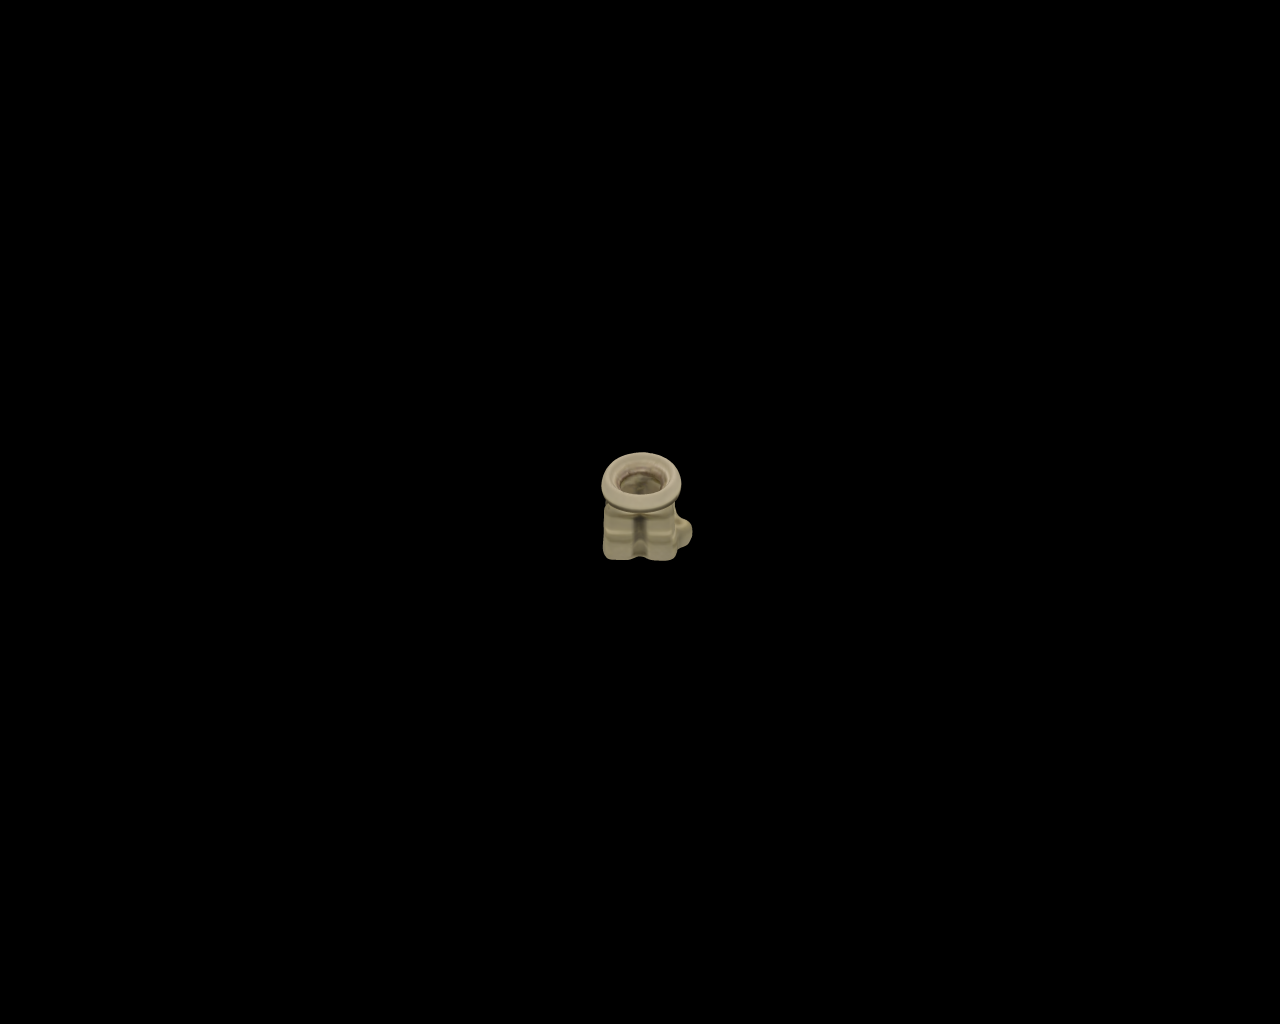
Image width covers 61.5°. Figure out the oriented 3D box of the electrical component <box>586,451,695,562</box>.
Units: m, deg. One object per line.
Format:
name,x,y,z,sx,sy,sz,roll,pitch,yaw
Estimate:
electrical component,0.001,-0.003,0.650,0.066,0.055,0.048,0,40,0
